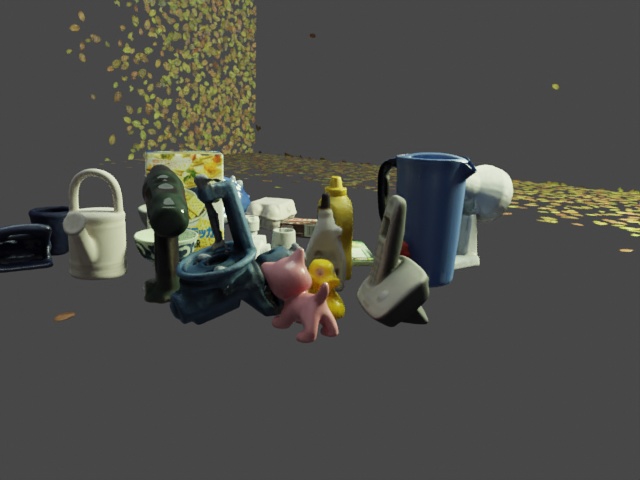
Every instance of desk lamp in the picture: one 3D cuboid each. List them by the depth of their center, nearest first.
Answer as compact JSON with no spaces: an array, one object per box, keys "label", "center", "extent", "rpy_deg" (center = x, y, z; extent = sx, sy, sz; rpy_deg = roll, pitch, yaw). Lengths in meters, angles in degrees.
[{"label":"desk lamp","center":[0.300,-0.054,1.207],"extent":[0.204,0.213,0.117],"rpy_deg":[-8,17,-37]}]

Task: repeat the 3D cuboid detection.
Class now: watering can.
[{"label":"watering can","center":[-0.404,-0.031,1.036],"extent":[0.101,0.194,0.172],"rpy_deg":[-3,14,-20]}]

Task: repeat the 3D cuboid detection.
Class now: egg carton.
[{"label":"egg carton","center":[-0.129,-0.071,1.533],"extent":[0.107,0.069,0.150],"rpy_deg":[6,14,17]}]

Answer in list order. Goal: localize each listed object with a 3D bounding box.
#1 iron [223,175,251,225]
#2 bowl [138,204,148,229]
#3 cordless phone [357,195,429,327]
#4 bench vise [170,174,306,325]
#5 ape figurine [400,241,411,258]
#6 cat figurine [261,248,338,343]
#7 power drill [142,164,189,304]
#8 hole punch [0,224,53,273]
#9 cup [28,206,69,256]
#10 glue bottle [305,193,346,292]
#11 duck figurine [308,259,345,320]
[{"label":"iron","center":[-0.286,-0.116,1.542],"extent":[0.259,0.141,0.118],"rpy_deg":[-6,15,-30]},{"label":"bowl","center":[-0.346,-0.043,1.364],"extent":[0.167,0.075,0.167],"rpy_deg":[2,13,0]},{"label":"cordless phone","center":[0.115,0.029,0.881],"extent":[0.094,0.185,0.147],"rpy_deg":[-1,14,-13]},{"label":"bench vise","center":[-0.126,0.007,0.861],"extent":[0.121,0.220,0.208],"rpy_deg":[14,17,41]},{"label":"ape figurine","center":[0.141,0.043,1.031],"extent":[0.076,0.092,0.077],"rpy_deg":[-1,13,-11]},{"label":"cat figurine","center":[-0.030,0.072,0.823],"extent":[0.067,0.118,0.127],"rpy_deg":[-9,17,-40]},{"label":"power drill","center":[-0.257,-0.011,0.946],"extent":[0.076,0.208,0.229],"rpy_deg":[-3,14,-20]},{"label":"hole punch","center":[-0.564,0.008,1.075],"extent":[0.109,0.091,0.100],"rpy_deg":[-7,16,-33]},{"label":"cup","center":[-0.531,-0.018,1.180],"extent":[0.118,0.095,0.091],"rpy_deg":[-1,13,-12]},{"label":"glue bottle","center":[0.009,0.004,1.002],"extent":[0.078,0.173,0.037],"rpy_deg":[2,13,0]},{"label":"duck figurine","center":[-0.002,0.071,0.902],"extent":[0.078,0.086,0.104],"rpy_deg":[-6,15,-32]}]
